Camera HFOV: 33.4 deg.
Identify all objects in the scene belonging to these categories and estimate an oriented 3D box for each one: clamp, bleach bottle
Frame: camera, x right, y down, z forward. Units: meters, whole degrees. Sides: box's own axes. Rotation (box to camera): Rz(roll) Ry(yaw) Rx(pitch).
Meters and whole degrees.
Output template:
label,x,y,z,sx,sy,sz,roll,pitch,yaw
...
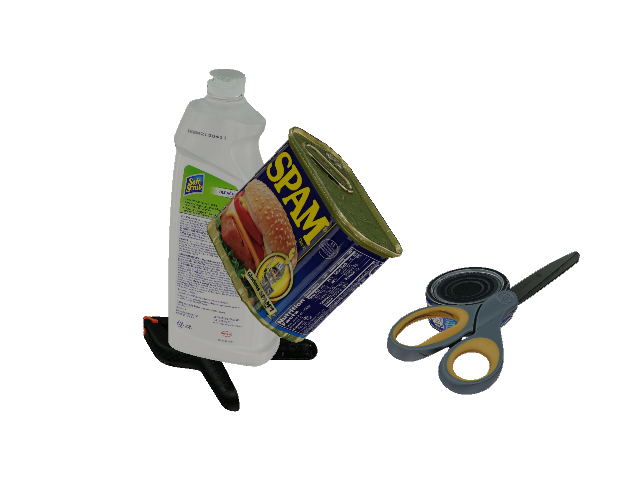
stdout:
label,x,y,z,sx,sy,sz,roll,pitch,yaw
clamp,-0.130,0.133,1.244,0.210,0.036,0.164,13,24,24
bleach bottle,-0.078,-0.020,0.917,0.102,0.251,0.068,10,24,11

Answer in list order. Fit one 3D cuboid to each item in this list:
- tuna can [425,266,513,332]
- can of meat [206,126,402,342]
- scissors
label,x,y,z,sx,sy,sz,roll,pitch,yaw
tuna can,0.149,0.060,1.069,0.086,0.034,0.086,-9,25,4
can of meat,-0.013,-0.003,0.637,0.084,0.102,0.057,-45,-41,18
scissors,0.148,0.064,0.831,0.201,0.016,0.096,-16,44,-22
